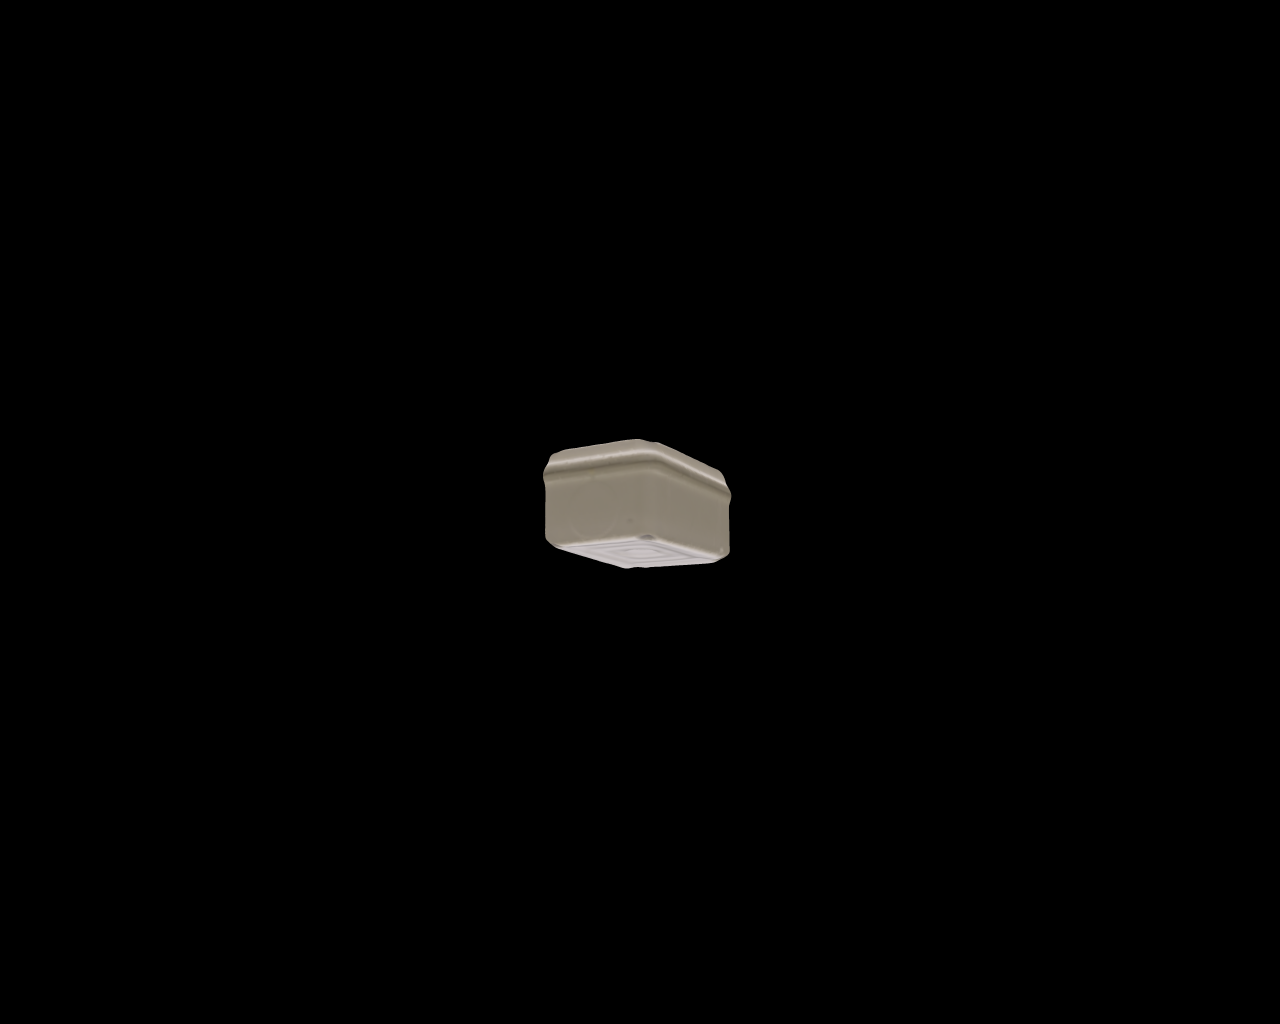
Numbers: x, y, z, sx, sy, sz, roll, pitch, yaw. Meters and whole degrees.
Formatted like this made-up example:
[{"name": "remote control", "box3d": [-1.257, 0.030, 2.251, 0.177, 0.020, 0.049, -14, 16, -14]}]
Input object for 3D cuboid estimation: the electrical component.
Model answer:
[{"name": "electrical component", "box3d": [0.001, -0.003, 0.650, 0.078, 0.057, 0.113, -6, -13, 27]}]
